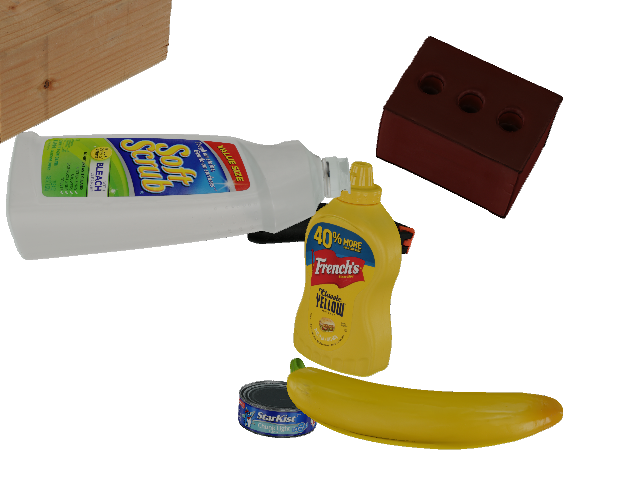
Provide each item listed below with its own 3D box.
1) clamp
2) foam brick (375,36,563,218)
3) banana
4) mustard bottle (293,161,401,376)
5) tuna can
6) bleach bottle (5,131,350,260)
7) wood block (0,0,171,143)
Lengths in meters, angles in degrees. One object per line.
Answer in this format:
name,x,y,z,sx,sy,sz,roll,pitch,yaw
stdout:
clamp,0.004,-0.016,1.172,0.210,0.036,0.164,14,21,-9
foam brick,0.075,-0.058,0.548,0.078,0.053,0.051,27,-22,13
banana,0.054,0.107,0.699,0.198,0.037,0.069,8,33,24
mustard bottle,0.028,0.022,0.980,0.096,0.192,0.058,19,21,37
tuna can,-0.045,0.180,1.138,0.086,0.034,0.086,5,12,-1
bleach bottle,-0.104,-0.044,0.811,0.251,0.102,0.068,-5,-43,-2
wood block,-0.231,-0.177,0.928,0.090,0.091,0.205,30,42,21
